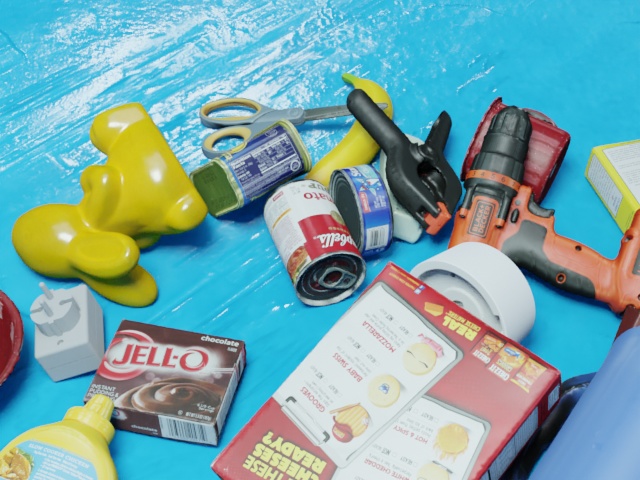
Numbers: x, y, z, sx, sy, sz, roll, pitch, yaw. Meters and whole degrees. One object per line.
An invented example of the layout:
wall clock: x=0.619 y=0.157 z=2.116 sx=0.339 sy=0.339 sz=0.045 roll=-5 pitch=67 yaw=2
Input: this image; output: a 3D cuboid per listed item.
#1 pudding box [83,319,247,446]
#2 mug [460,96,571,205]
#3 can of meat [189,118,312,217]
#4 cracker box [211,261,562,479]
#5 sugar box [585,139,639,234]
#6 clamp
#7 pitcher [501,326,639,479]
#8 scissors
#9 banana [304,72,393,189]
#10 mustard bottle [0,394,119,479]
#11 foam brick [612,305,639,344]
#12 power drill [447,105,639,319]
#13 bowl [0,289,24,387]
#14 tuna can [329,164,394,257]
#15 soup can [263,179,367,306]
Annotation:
pudding box: x=-0.126 y=0.117 z=0.879 sx=0.113 sy=0.039 sz=0.090 roll=10 pitch=46 yaw=8
mug: x=0.201 y=-0.091 z=1.065 sx=0.081 sy=0.093 sz=0.117 roll=26 pitch=47 yaw=15
can of meat: x=-0.069 y=-0.066 z=1.023 sx=0.083 sy=0.102 sz=0.057 roll=-31 pitch=96 yaw=-25
cracker box: x=0.052 y=0.145 z=0.799 sx=0.164 sy=0.072 sz=0.213 roll=33 pitch=72 yaw=28
sugar box: x=0.339 y=-0.025 z=1.036 sx=0.093 sy=0.048 sz=0.176 roll=-10 pitch=50 yaw=-12
clamp: x=0.084 y=-0.081 z=1.029 sx=0.120 sy=0.039 sz=0.171 roll=12 pitch=42 yaw=-17
pitcher: x=0.209 y=0.184 z=0.779 sx=0.145 sy=0.149 sz=0.242 roll=39 pitch=58 yaw=12
scissors: x=-0.037 y=-0.115 z=1.105 sx=0.202 sy=0.016 sz=0.096 roll=6 pitch=52 yaw=19
banana: x=0.037 y=-0.111 z=1.116 sx=0.070 sy=0.037 sz=0.197 roll=-3 pitch=41 yaw=22
mustard bottle: x=-0.202 y=0.193 z=0.777 sx=0.096 sy=0.058 sz=0.191 roll=16 pitch=52 yaw=13
foam brick: x=0.288 y=0.093 z=0.891 sx=0.078 sy=0.051 sz=0.053 roll=20 pitch=5 yaw=5
power drill: x=0.219 y=-0.019 z=0.970 sx=0.188 sy=0.057 sz=0.184 roll=17 pitch=81 yaw=13
bowl: x=-0.321 y=0.102 z=0.874 sx=0.162 sy=0.055 sz=0.162 roll=1 pitch=45 yaw=-1
tuna can: x=0.038 y=-0.027 z=0.995 sx=0.033 sy=0.086 sz=0.086 roll=-12 pitch=47 yaw=-16
soup can: x=-0.006 y=0.001 z=0.977 sx=0.068 sy=0.068 sz=0.102 roll=-13 pitch=48 yaw=-14
